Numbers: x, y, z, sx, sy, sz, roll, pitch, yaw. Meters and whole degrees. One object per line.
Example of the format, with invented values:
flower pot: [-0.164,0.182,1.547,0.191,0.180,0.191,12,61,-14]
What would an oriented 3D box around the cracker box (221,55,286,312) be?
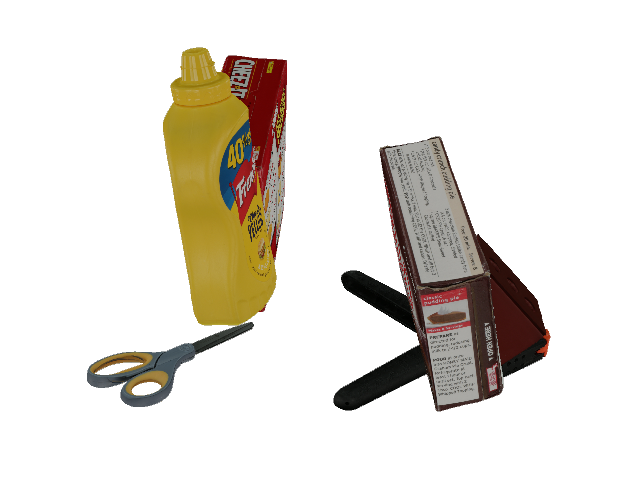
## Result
cracker box: [-0.079,-0.057,1.103,0.072,0.164,0.214,6,-42,3]

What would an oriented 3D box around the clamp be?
clamp: [0.111,0.103,1.019,0.210,0.164,0.036,6,-43,8]

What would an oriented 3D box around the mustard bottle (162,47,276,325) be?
mustard bottle: [-0.074,-0.042,0.761,0.058,0.191,0.096,0,25,16]

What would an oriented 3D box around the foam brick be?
foam brick: [0.124,0.047,0.802,0.051,0.078,0.053,-38,20,19]

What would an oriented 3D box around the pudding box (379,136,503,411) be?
pudding box: [0.061,0.015,0.548,0.039,0.090,0.113,-14,41,1]

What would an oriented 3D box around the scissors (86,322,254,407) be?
scissors: [-0.139,0.128,1.107,0.201,0.016,0.096,-11,30,-28]
